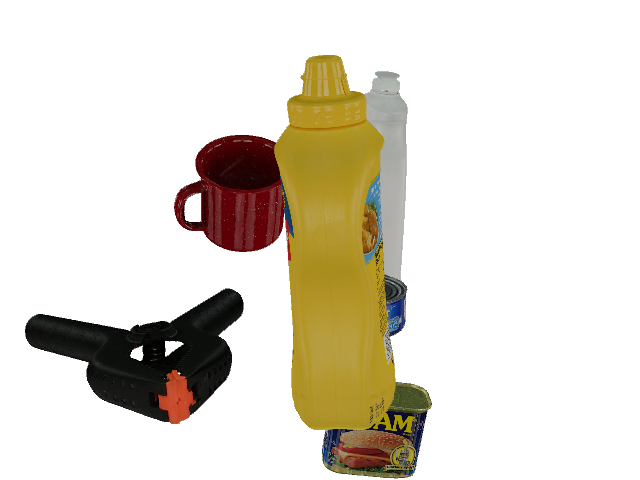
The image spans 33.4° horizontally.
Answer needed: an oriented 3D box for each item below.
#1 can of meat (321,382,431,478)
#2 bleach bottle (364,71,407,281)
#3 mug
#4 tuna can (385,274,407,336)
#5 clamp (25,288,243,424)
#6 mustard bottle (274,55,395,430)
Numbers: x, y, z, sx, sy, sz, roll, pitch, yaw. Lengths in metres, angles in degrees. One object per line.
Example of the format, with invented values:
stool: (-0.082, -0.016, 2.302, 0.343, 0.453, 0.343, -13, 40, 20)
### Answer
can of meat: (0.055, 0.192, 1.089, 0.102, 0.084, 0.057, 7, 18, -7)
bleach bottle: (0.065, -0.066, 1.226, 0.068, 0.251, 0.103, -2, 23, -19)
mug: (-0.085, -0.040, 1.031, 0.117, 0.081, 0.093, -18, 46, -25)
tuna can: (0.029, 0.054, 0.885, 0.086, 0.034, 0.086, 0, 16, 0)
clamp: (-0.106, 0.073, 0.736, 0.164, 0.036, 0.210, -10, 14, -22)
mustard bottle: (0.008, -0.002, 0.572, 0.058, 0.192, 0.096, -1, 18, 8)
